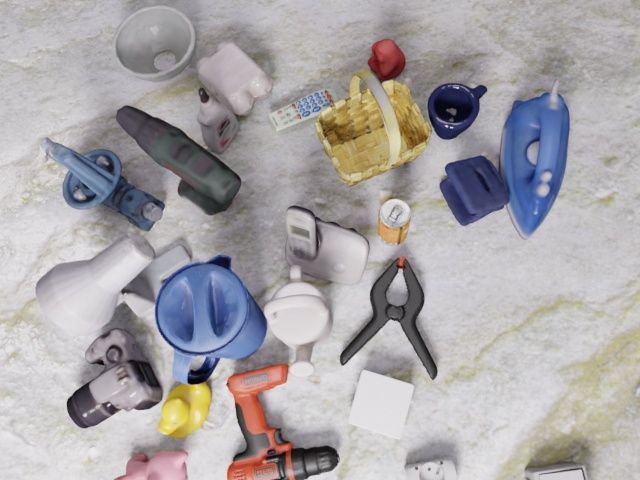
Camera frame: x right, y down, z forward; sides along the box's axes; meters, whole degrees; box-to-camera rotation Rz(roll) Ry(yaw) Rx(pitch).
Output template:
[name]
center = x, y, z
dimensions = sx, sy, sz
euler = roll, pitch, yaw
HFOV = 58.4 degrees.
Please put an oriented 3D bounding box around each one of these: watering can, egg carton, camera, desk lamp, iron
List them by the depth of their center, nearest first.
[watering can]
center = -0.031, 0.126, 0.916
dimensions = 0.101, 0.194, 0.172
euler = -27, 73, -4
[desk lamp]
center = -0.323, 0.067, 0.945
dimensions = 0.203, 0.213, 0.118
euler = -33, 74, -6
[camera]
center = -0.358, 0.239, 0.956
dimensions = 0.137, 0.101, 0.143
euler = -32, 74, -5
[iron]
center = 0.383, -0.141, 0.991
dimensions = 0.118, 0.141, 0.258
euler = 7, 74, 7
[egg carton]
center = -0.168, -0.316, 1.122
dimensions = 0.107, 0.069, 0.150
euler = -43, 75, -8

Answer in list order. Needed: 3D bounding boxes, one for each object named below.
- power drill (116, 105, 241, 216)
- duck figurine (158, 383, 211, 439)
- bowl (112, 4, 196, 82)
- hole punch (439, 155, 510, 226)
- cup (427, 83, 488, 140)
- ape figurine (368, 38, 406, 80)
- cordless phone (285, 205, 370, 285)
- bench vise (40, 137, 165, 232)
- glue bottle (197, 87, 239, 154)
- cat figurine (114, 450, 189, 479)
[power drill]
center = -0.231, -0.125, 0.997
dimensions = 0.229, 0.208, 0.076
euler = 32, 78, 13
[duck figurine]
center = -0.228, 0.276, 0.943
dimensions = 0.077, 0.086, 0.105
euler = 30, 78, 12
[bowl]
center = -0.322, -0.381, 1.149
dimensions = 0.167, 0.075, 0.167
euler = -1, 74, 4
[hole punch]
center = 0.275, -0.096, 1.012
dimensions = 0.101, 0.091, 0.108
euler = -25, 73, -3
[cup]
center = 0.250, -0.234, 1.053
dimensions = 0.118, 0.095, 0.091
euler = -33, 74, -5
[ape figurine]
center = 0.127, -0.354, 1.099
dimensions = 0.076, 0.092, 0.078
euler = 7, 74, 7
[cordless phone]
center = 0.009, 0.003, 0.954
dimensions = 0.147, 0.185, 0.094
euler = 14, 75, 9
[bench vise]
center = -0.371, -0.108, 0.997
dimensions = 0.207, 0.220, 0.121
euler = 9, 74, 7
[glue bottle]
center = -0.194, -0.226, 1.042
dimensions = 0.037, 0.173, 0.078
euler = 26, 77, 12
[cat figurine]
center = -0.260, 0.369, 0.901
dimensions = 0.127, 0.118, 0.067
euler = -10, 73, 1
